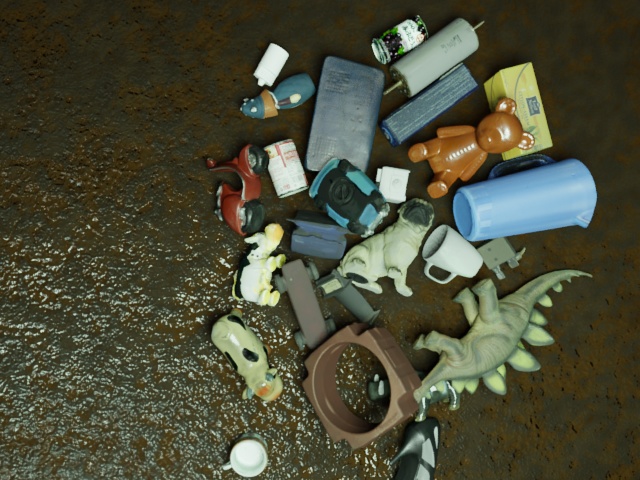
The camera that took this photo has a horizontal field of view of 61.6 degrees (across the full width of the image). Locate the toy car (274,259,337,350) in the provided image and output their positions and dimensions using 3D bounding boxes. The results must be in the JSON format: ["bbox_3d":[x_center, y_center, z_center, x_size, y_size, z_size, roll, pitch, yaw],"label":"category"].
[{"bbox_3d":[-0.029,0.130,1.080,0.089,0.053,0.202,-22,110,-7],"label":"toy car"}]

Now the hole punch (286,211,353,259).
[{"bbox_3d":[-0.002,-0.003,1.071,0.142,0.116,0.092,13,99,-1],"label":"hole punch"}]

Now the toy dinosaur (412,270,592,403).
[{"bbox_3d":[0.352,0.178,1.074,0.471,0.105,0.198,-41,89,-10],"label":"toy dinosaur"}]

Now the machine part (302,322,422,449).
[{"bbox_3d":[0.079,0.277,1.038,0.201,0.087,0.201,-44,65,23],"label":"machine part"}]

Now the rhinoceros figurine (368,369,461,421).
[{"bbox_3d":[0.194,0.304,1.096,0.190,0.073,0.112,-10,93,-1],"label":"rhinoceros figurine"}]

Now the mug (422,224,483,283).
[{"bbox_3d":[0.269,0.040,1.088,0.107,0.081,0.109,29,87,-11],"label":"mug"}]

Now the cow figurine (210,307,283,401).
[{"bbox_3d":[-0.142,0.233,1.065,0.085,0.127,0.195,-37,89,4],"label":"cow figurine"}]

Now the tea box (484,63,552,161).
[{"bbox_3d":[0.393,-0.252,1.074,0.068,0.098,0.169,-14,90,-1],"label":"tea box"}]

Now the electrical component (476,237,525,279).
[{"bbox_3d":[0.372,0.020,1.108,0.078,0.045,0.102,-41,89,29],"label":"electrical component"}]

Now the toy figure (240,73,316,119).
[{"bbox_3d":[-0.085,-0.284,1.085,0.154,0.064,0.057,-26,107,-1],"label":"toy figure"}]

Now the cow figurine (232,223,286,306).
[{"bbox_3d":[-0.125,0.045,1.090,0.098,0.068,0.167,9,90,24],"label":"cow figurine"}]

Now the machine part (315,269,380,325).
[{"bbox_3d":[0.057,0.119,1.096,0.139,0.039,0.084,44,134,-9],"label":"machine part"}]

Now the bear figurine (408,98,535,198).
[{"bbox_3d":[0.291,-0.176,1.025,0.132,0.196,0.120,-36,101,-44],"label":"bear figurine"}]

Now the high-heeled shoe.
[{"bbox_3d":[0.217,0.493,1.118,0.145,0.086,0.248,-28,111,-29],"label":"high-heeled shoe"}]

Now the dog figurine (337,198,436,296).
[{"bbox_3d":[0.134,0.001,1.092,0.173,0.121,0.190,11,63,20],"label":"dog figurine"}]

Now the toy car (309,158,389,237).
[{"bbox_3d":[0.069,-0.078,1.022,0.162,0.103,0.109,40,106,24],"label":"toy car"}]

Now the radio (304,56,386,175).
[{"bbox_3d":[0.049,-0.240,1.084,0.131,0.073,0.229,11,93,-2],"label":"radio"}]

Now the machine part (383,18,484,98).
[{"bbox_3d":[0.228,-0.364,1.078,0.243,0.079,0.079,-35,91,1],"label":"machine part"}]

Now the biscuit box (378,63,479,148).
[{"bbox_3d":[0.218,-0.270,1.090,0.203,0.059,0.063,-35,93,0],"label":"biscuit box"}]

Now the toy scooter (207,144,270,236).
[{"bbox_3d":[-0.174,-0.105,1.081,0.135,0.075,0.183,13,104,21],"label":"toy scooter"}]
